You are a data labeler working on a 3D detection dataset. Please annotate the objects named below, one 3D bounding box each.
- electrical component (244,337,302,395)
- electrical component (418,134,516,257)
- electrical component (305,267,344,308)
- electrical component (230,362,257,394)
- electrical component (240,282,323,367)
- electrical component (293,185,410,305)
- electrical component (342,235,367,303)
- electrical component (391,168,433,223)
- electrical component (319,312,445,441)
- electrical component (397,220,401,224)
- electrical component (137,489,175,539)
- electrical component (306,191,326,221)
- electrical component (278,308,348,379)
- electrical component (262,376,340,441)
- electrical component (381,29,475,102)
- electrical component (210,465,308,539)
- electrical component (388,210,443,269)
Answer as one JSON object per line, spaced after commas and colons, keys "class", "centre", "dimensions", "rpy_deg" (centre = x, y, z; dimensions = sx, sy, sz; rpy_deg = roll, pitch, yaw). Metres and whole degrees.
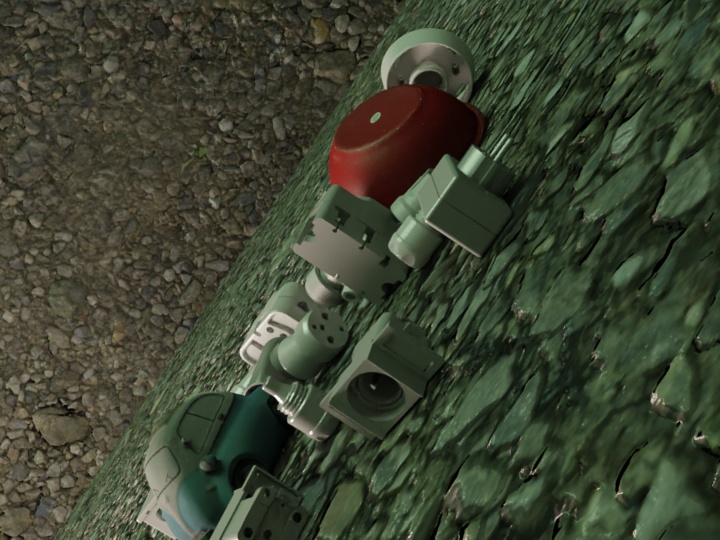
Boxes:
{"class": "electrical component", "centre": [-0.072, 0.091, 1.026], "dimensions": [0.079, 0.043, 0.077], "rpy_deg": [-51, 11, 30]}
{"class": "electrical component", "centre": [0.082, -0.061, 0.740], "dimensions": [0.075, 0.047, 0.083], "rpy_deg": [-55, 9, 13]}
{"class": "electrical component", "centre": [-0.023, 0.004, 1.064], "dimensions": [0.055, 0.045, 0.045], "rpy_deg": [-52, 11, 32]}
{"class": "electrical component", "centre": [-0.107, 0.123, 1.117], "dimensions": [0.046, 0.040, 0.040], "rpy_deg": [-53, 8, -15]}
{"class": "electrical component", "centre": [-0.080, 0.060, 1.136], "dimensions": [0.095, 0.054, 0.059], "rpy_deg": [-49, 12, 40]}
{"class": "electrical component", "centre": [-0.001, -0.024, 0.908], "dimensions": [0.050, 0.089, 0.055], "rpy_deg": [-48, 13, 43]}
{"class": "electrical component", "centre": [0.000, 0.000, 0.968], "dimensions": [0.048, 0.048, 0.062], "rpy_deg": [-45, 22, 52]}
{"class": "electrical component", "centre": [0.055, -0.056, 0.888], "dimensions": [0.046, 0.040, 0.040], "rpy_deg": [-49, 11, 16]}
{"class": "electrical component", "centre": [0.016, 0.064, 0.680], "dimensions": [0.081, 0.042, 0.063], "rpy_deg": [-51, 8, 31]}
{"class": "electrical component", "centre": [0.040, -0.072, 0.999], "dimensions": [0.043, 0.043, 0.062], "rpy_deg": [-51, 10, 31]}
{"class": "electrical component", "centre": [-0.184, 0.223, 1.138], "dimensions": [0.099, 0.048, 0.099], "rpy_deg": [-52, 10, 27]}
{"class": "electrical component", "centre": [-0.021, -0.052, 1.183], "dimensions": [0.042, 0.064, 0.081], "rpy_deg": [-56, 10, -1]}
{"class": "electrical component", "centre": [-0.041, 0.065, 0.953], "dimensions": [0.055, 0.045, 0.045], "rpy_deg": [-47, 13, 43]}
{"class": "electrical component", "centre": [-0.045, 0.099, 0.802], "dimensions": [0.035, 0.061, 0.035], "rpy_deg": [-54, 9, 14]}
{"class": "electrical component", "centre": [0.071, -0.201, 1.119], "dimensions": [0.099, 0.099, 0.064], "rpy_deg": [-52, 17, 25]}
{"class": "electrical component", "centre": [-0.069, 0.177, 0.734], "dimensions": [0.064, 0.042, 0.081], "rpy_deg": [-34, 25, 58]}
{"class": "electrical component", "centre": [0.052, -0.033, 0.840], "dimensions": [0.061, 0.035, 0.035], "rpy_deg": [-53, 10, 8]}
